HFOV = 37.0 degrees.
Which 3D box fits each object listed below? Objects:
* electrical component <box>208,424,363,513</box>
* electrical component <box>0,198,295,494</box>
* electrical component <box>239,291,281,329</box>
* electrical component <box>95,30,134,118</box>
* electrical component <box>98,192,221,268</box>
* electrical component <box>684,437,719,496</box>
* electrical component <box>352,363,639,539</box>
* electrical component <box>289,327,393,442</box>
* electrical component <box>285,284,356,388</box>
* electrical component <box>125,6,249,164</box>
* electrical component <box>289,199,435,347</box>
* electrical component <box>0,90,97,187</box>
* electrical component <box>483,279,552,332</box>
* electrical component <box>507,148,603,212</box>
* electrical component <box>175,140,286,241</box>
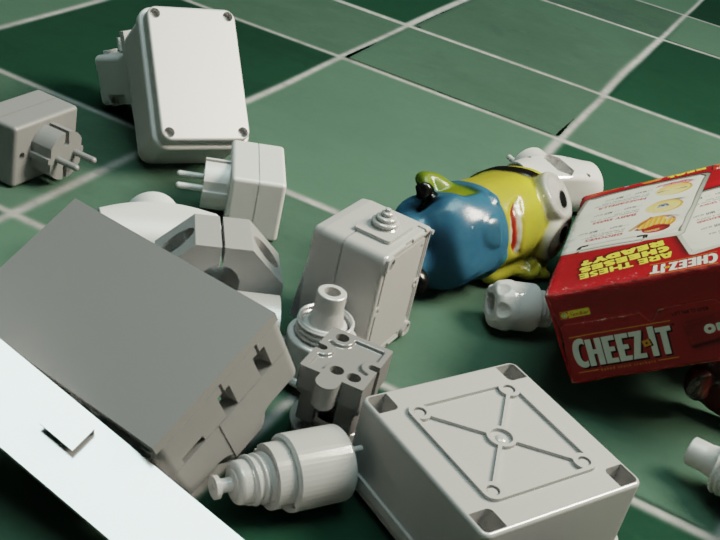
[{"bbox_3d":[-0.038,0.102,0.539,0.078,0.040,0.040,-6,35,-31],"label":"electrical component"},{"bbox_3d":[-0.120,0.039,0.562,0.150,0.061,0.089,28,63,29],"label":"electrical component"},{"bbox_3d":[-0.090,0.032,0.634,0.081,0.043,0.043,7,30,-11],"label":"electrical component"},{"bbox_3d":[-0.185,-0.161,0.900,0.064,0.081,0.042,8,21,39],"label":"electrical component"},{"bbox_3d":[-0.137,-0.027,0.715,0.077,0.043,0.079,2,31,-19],"label":"electrical component"},{"bbox_3d":[0.218,0.117,0.616,0.062,0.048,0.048,26,31,33],"label":"electrical component"},{"bbox_3d":[0.066,0.107,0.557,0.109,0.056,0.109,-9,37,-34],"label":"electrical component"},{"bbox_3d":[-0.012,0.070,0.589,0.048,0.055,0.066,22,31,14],"label":"electrical component"},{"bbox_3d":[-0.022,0.039,0.632,0.048,0.062,0.048,10,30,-6],"label":"electrical component"},{"bbox_3d":[-0.135,-0.144,0.839,0.078,0.113,0.057,-4,-9,-28],"label":"electrical component"},{"bbox_3d":[0.000,0.000,0.672,0.061,0.096,0.062,26,32,21],"label":"electrical component"},{"bbox_3d":[-0.228,-0.090,0.781,0.077,0.047,0.066,24,31,18],"label":"electrical component"},{"bbox_3d":[0.118,0.026,0.739,0.061,0.035,0.035,6,30,-16],"label":"electrical component"},{"bbox_3d":[0.155,-0.080,0.925,0.077,0.043,0.079,-3,34,-27],"label":"electrical component"},{"bbox_3d":[-0.096,-0.061,0.786,0.077,0.047,0.065,7,30,-11],"label":"electrical component"}]
